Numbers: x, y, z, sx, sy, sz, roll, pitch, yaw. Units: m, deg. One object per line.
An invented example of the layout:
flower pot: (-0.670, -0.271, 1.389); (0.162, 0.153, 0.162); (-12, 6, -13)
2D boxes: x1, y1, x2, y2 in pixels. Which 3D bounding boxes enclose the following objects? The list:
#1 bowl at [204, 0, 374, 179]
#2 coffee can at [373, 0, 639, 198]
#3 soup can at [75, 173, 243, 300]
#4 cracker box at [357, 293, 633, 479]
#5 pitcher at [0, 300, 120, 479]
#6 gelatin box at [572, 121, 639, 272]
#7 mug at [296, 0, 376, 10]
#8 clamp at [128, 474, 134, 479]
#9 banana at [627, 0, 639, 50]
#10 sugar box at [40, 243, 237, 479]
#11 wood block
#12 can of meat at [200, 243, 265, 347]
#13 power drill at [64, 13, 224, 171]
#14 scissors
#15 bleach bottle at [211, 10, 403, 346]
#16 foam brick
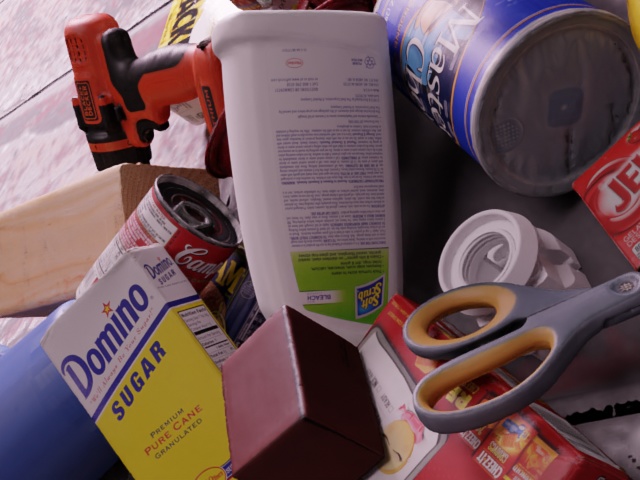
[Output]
bowl: (-0.002, -0.086, 0.715); (0.055, 0.162, 0.162); (43, 102, 10)
coffee can: (0.101, -0.100, 0.599); (0.103, 0.102, 0.140); (-50, 35, 11)
soup can: (-0.106, 0.017, 0.696); (0.102, 0.068, 0.068); (-51, 34, 19)
cracker box: (0.034, 0.155, 0.512); (0.214, 0.072, 0.164); (-56, 33, 5)
pitcher: (-0.233, 0.147, 0.792); (0.243, 0.149, 0.145); (-42, 37, 17)
gelatin box: (0.175, -0.031, 0.517); (0.089, 0.030, 0.073); (-45, 36, 18)
mug: (0.021, -0.186, 0.784); (0.117, 0.081, 0.093); (-58, 34, 0)
clamp: (-0.112, 0.188, 0.697); (0.120, 0.039, 0.171); (-23, 41, 33)
banana: (0.185, -0.138, 0.524); (0.070, 0.037, 0.197); (-9, 56, 26)
sugar box: (-0.083, 0.099, 0.634); (0.093, 0.048, 0.176); (-43, 81, 21)
wood block: (-0.174, 0.006, 0.848); (0.207, 0.090, 0.090); (-14, 79, 46)
can of meat: (-0.060, 0.047, 0.727); (0.084, 0.057, 0.102); (-61, 34, 1)
power drill: (-0.122, -0.095, 0.861); (0.188, 0.184, 0.057); (4, 26, 38)
scissors: (0.122, 0.021, 0.485); (0.201, 0.016, 0.096); (-30, 31, -10)
bleach bottle: (-0.004, 0.001, 0.604); (0.068, 0.102, 0.251); (170, 97, -76)
foam brick: (-0.010, 0.082, 0.514); (0.051, 0.053, 0.078); (-45, 31, 22)
